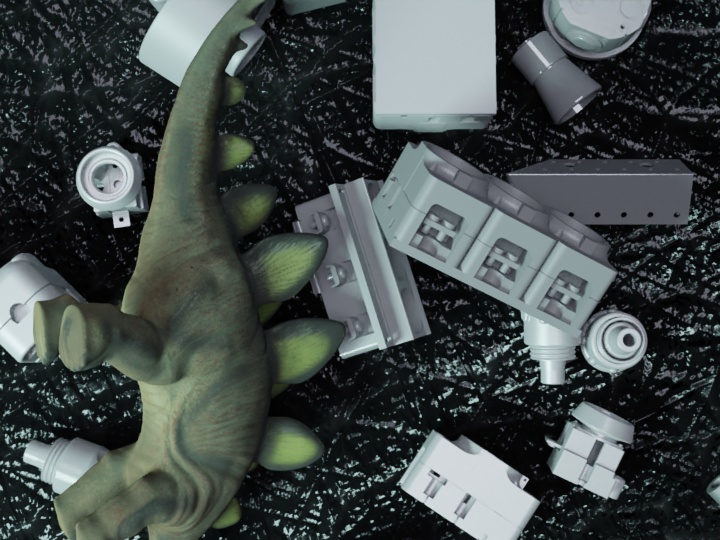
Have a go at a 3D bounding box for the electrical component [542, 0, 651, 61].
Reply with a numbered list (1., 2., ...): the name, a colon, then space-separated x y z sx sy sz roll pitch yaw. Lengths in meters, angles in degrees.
1. electrical component: 0.183 -0.205 0.822 0.080 0.051 0.080 0 85 0

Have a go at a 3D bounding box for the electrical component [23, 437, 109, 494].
1. electrical component: -0.217 0.144 0.796 0.062 0.043 0.043 20 86 3

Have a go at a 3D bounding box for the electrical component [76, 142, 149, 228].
1. electrical component: -0.185 -0.066 0.807 0.048 0.055 0.066 -9 86 -1

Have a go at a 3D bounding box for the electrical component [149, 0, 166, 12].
1. electrical component: -0.157 -0.261 0.821 0.078 0.057 0.113 -40 87 -3

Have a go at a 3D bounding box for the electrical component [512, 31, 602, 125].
1. electrical component: 0.148 -0.150 0.824 0.044 0.044 0.065 -37 82 -3

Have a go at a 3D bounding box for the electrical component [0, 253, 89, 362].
1. electrical component: -0.238 0.028 0.779 0.059 0.095 0.053 44 86 3

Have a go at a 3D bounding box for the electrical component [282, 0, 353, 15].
1. electrical component: -0.039 -0.253 0.820 0.062 0.061 0.096 -14 86 -2

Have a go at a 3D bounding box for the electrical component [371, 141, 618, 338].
1. electrical component: 0.093 -0.026 0.740 0.150 0.089 0.061 26 106 -16

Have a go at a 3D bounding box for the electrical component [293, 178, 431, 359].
1. electrical component: 0.000 0.000 0.798 0.063 0.079 0.121 -19 86 20

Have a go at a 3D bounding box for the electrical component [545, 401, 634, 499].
1. electrical component: 0.173 0.131 0.799 0.066 0.048 0.055 25 93 2

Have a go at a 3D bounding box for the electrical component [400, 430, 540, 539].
1. electrical component: 0.082 0.159 0.793 0.089 0.050 0.055 33 86 3

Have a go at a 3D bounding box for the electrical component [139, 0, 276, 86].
1. electrical component: -0.105 -0.177 0.793 0.060 0.108 0.108 39 86 -4

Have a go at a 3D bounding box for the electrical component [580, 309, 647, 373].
1. electrical component: 0.192 0.052 0.797 0.048 0.062 0.048 0 86 0

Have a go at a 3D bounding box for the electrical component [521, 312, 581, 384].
1. electrical component: 0.144 0.054 0.806 0.048 0.048 0.062 -1 93 0

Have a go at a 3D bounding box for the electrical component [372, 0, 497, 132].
1. electrical component: 0.055 -0.185 0.815 0.089 0.061 0.150 0 85 0
